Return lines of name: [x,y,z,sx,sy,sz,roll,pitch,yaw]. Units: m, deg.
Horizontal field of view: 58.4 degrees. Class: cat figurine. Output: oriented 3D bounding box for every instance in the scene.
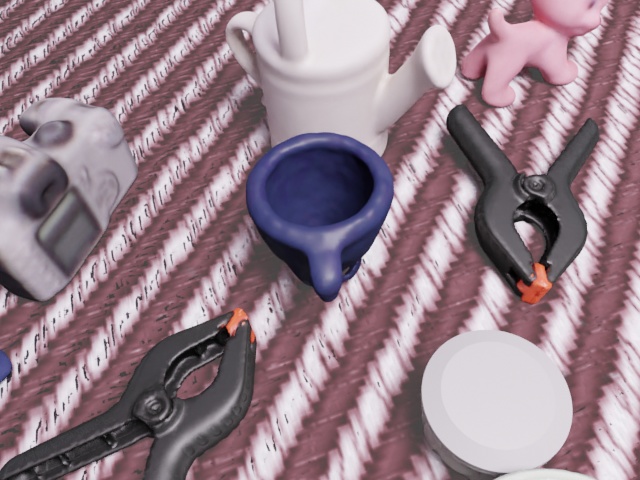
cat figurine: [0.190,-0.191,0.485,0.128,0.118,0.067,-23,56,-11]

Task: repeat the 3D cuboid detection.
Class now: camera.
camera: [-0.234,-0.047,0.426,0.136,0.101,0.143,13,57,14]

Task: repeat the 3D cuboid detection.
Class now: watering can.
watering can: [0.009,-0.141,0.416,0.172,0.194,0.101,1,55,6]

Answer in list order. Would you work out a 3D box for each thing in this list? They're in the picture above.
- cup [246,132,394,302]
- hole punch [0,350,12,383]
cup: [0.003,0.001,0.378,0.091,0.095,0.117,-6,55,0]
hole punch: [-0.270,0.069,0.353,0.108,0.091,0.101,28,62,22]
